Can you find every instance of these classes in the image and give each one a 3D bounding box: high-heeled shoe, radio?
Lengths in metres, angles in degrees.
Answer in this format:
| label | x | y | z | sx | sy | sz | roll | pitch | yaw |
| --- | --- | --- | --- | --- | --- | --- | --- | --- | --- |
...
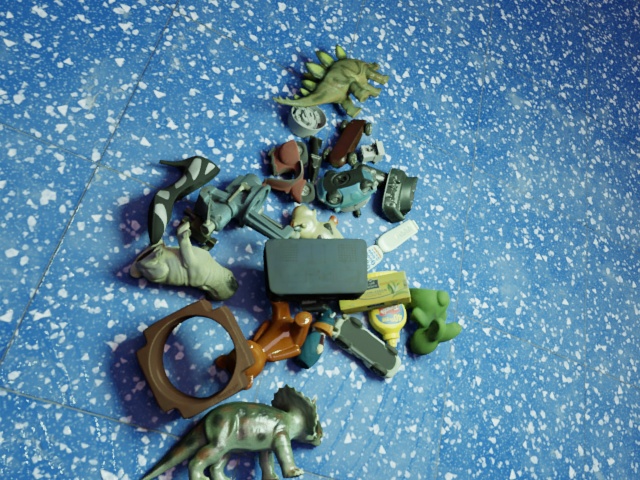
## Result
| label | x | y | z | sx | sy | sz | roll | pitch | yaw |
| --- | --- | --- | --- | --- | --- | --- | --- | --- | --- |
| high-heeled shoe | -0.306 | -0.089 | 1.218 | 0.145 | 0.086 | 0.249 | 11 | 62 | -22 |
| radio | -0.009 | 0.067 | 1.194 | 0.230 | 0.073 | 0.131 | -1 | 69 | -8 |

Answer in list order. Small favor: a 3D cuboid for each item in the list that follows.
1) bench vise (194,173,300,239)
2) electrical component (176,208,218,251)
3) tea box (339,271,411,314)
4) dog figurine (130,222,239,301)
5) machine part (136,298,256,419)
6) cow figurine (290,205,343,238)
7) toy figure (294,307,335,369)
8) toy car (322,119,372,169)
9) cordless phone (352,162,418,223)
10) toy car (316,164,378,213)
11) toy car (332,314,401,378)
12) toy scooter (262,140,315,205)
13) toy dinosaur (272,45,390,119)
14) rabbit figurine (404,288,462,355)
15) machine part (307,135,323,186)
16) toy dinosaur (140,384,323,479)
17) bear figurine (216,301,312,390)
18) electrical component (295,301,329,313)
| label | x | y | z | sx | sy | sz | roll | pitch | yaw |
| --- | --- | --- | --- | --- | --- | --- | --- | --- | --- |
| bench vise | -0.160 | -0.056 | 1.243 | 0.241 | 0.128 | 0.224 | 33 | 33 | 2 |
| electrical component | -0.282 | -0.020 | 1.233 | 0.102 | 0.045 | 0.078 | 35 | 32 | -15 |
| tea box | 0.132 | 0.130 | 1.307 | 0.170 | 0.098 | 0.068 | -12 | 74 | 9 |
| dog figurine | -0.291 | 0.082 | 1.168 | 0.172 | 0.121 | 0.190 | -29 | 110 | 5 |
| machine part | -0.247 | 0.237 | 1.085 | 0.201 | 0.087 | 0.201 | -28 | 82 | -4 |
| cow figurine | -0.003 | -0.004 | 1.345 | 0.195 | 0.085 | 0.127 | 52 | 52 | -2 |
| toy figure | -0.008 | 0.228 | 1.266 | 0.064 | 0.057 | 0.154 | 21 | 59 | 19 |
| toy car | 0.078 | -0.265 | 1.472 | 0.089 | 0.053 | 0.202 | 8 | 47 | 23 |
| cordless phone | 0.168 | -0.142 | 1.492 | 0.184 | 0.088 | 0.146 | 19 | 64 | -7 |
| toy car | 0.076 | -0.127 | 1.410 | 0.162 | 0.102 | 0.109 | -15 | 47 | 7 |
| toy car | 0.112 | 0.261 | 1.319 | 0.201 | 0.056 | 0.073 | 38 | 66 | -8 |
| toy scooter | -0.092 | -0.172 | 1.364 | 0.135 | 0.075 | 0.184 | -6 | 68 | -10 |
| toy dinosaur | 0.049 | -0.436 | 1.502 | 0.199 | 0.105 | 0.471 | 39 | 44 | 6 |
| rabbit figurine | 0.287 | 0.215 | 1.382 | 0.121 | 0.159 | 0.170 | 13 | 81 | -33 |
| machine part | -0.014 | -0.218 | 1.421 | 0.039 | 0.084 | 0.139 | 1 | 51 | 1 |
| toy dinosaur | -0.160 | 0.397 | 1.102 | 0.405 | 0.131 | 0.192 | 7 | 57 | -20 |
| bear figurine | -0.125 | 0.223 | 1.176 | 0.196 | 0.131 | 0.120 | -24 | 46 | -35 |
| electrical component | -0.014 | 0.103 | 1.275 | 0.058 | 0.115 | 0.134 | 34 | 51 | -56 |
